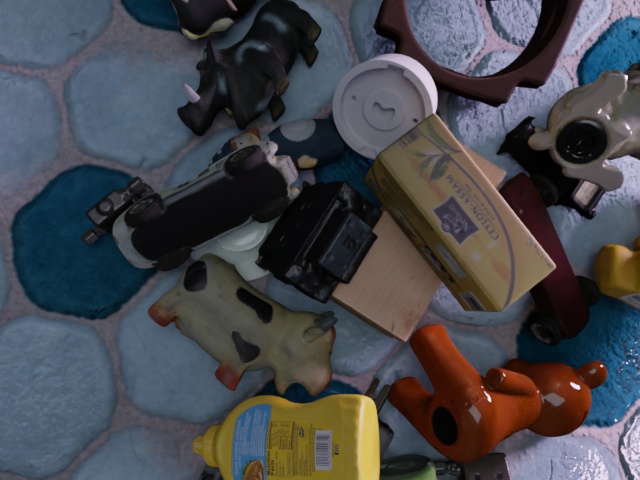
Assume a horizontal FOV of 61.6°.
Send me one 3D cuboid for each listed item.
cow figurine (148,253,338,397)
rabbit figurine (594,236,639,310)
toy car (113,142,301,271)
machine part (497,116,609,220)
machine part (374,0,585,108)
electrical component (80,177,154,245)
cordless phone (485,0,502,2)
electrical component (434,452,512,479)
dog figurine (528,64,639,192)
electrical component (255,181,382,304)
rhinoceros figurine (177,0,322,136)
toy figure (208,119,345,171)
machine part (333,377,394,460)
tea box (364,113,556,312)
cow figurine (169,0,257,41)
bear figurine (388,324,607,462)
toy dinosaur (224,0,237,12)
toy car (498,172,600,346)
[{"bbox_3d":[-0.067,0.091,0.568,0.195,0.085,0.127,40,88,2],"label":"cow figurine"},{"bbox_3d":[0.414,-0.002,0.600,0.162,0.122,0.173,19,63,-4],"label":"rabbit figurine"},{"bbox_3d":[-0.117,-0.034,0.561,0.202,0.056,0.073,-26,115,2],"label":"toy car"},{"bbox_3d":[0.282,-0.091,0.637,0.139,0.039,0.084,33,89,-1],"label":"machine part"},{"bbox_3d":[0.175,-0.265,0.597,0.201,0.087,0.200,19,104,-1],"label":"machine part"},{"bbox_3d":[-0.223,-0.030,0.579,0.094,0.063,0.021,-41,88,-7],"label":"electrical component"},{"bbox_3d":[0.162,-0.371,0.644,0.147,0.089,0.184,-10,90,-6],"label":"cordless phone"},{"bbox_3d":[0.175,0.274,0.581,0.102,0.045,0.078,-7,55,-8],"label":"electrical component"},{"bbox_3d":[0.326,-0.144,0.606,0.172,0.190,0.121,8,119,14],"label":"dog figurine"},{"bbox_3d":[-0.001,-0.002,0.553,0.058,0.134,0.115,34,80,-25],"label":"electrical component"},{"bbox_3d":[-0.080,-0.193,0.606,0.112,0.073,0.190,38,81,0],"label":"rhinoceros figurine"},{"bbox_3d":[-0.051,-0.101,0.605,0.154,0.064,0.057,-12,111,-9],"label":"toy figure"},{"bbox_3d":[0.003,0.251,0.553,0.079,0.079,0.243,31,83,0],"label":"machine part"},{"bbox_3d":[0.121,-0.020,0.495,0.068,0.098,0.169,-36,88,-7],"label":"tea box"},{"bbox_3d":[-0.097,-0.299,0.620,0.167,0.068,0.098,-25,85,-7],"label":"cow figurine"},{"bbox_3d":[0.193,0.156,0.572,0.196,0.120,0.132,-8,38,-30],"label":"bear figurine"},{"bbox_3d":[-0.033,-0.438,0.603,0.198,0.105,0.471,30,68,-3],"label":"toy dinosaur"},{"bbox_3d":[0.240,0.022,0.588,0.089,0.053,0.202,-37,107,-18],"label":"toy car"}]
